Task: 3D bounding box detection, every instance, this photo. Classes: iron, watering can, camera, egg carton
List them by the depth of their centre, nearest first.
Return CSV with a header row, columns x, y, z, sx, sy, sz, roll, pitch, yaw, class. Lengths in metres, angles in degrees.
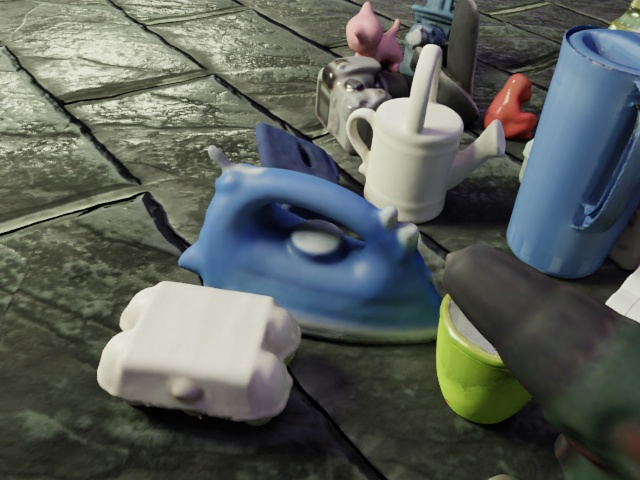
x,y,z,sx,sy,sz,roll,pitch,yaw,class
-0.093,0.091,0.456,0.150,0.069,0.107,8,39,2,egg carton
0.005,0.002,0.523,0.258,0.141,0.119,15,40,11,iron
0.119,-0.123,0.651,0.173,0.194,0.101,3,39,-4,watering can
0.075,-0.205,0.821,0.137,0.101,0.143,-10,41,-19,camera

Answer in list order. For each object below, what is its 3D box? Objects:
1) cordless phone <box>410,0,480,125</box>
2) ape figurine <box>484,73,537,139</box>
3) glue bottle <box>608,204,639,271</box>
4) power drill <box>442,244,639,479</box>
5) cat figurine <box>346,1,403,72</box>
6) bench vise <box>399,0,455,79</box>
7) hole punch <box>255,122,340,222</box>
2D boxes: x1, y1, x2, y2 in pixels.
x,y,z,sx,sy,sz,roll,pitch,yaw,class
0.196,-0.280,0.863,0.094,0.185,0.147,-7,40,-15,cordless phone
0.288,-0.202,0.854,0.076,0.092,0.077,2,39,-5,ape figurine
0.350,-0.053,0.614,0.037,0.173,0.078,-10,41,-18,glue bottle
0.151,0.131,0.329,0.228,0.208,0.076,30,45,27,power drill
0.092,-0.349,0.988,0.128,0.118,0.067,-22,46,-30,cat figurine
0.215,-0.390,0.975,0.121,0.220,0.207,11,39,6,bench vise
-0.027,-0.081,0.661,0.101,0.091,0.108,-3,40,-11,hole punch
